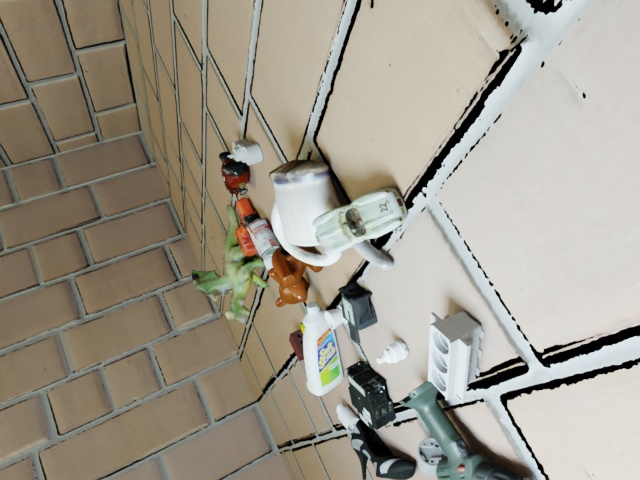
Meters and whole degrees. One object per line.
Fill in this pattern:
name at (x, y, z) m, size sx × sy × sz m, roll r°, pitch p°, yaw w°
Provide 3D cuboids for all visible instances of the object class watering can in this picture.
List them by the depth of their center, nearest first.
watering can at (0.003, -0.051, 1.020) m, size 0.348 × 0.105 × 0.222 m, roll 6°, pitch 113°, yaw 51°

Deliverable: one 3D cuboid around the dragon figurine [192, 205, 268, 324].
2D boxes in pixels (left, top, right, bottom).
dragon figurine at (-0.324, 0.094, 1.772) m, size 0.415 × 0.244 × 0.120 m, roll 60°, pitch 162°, yaw 16°
